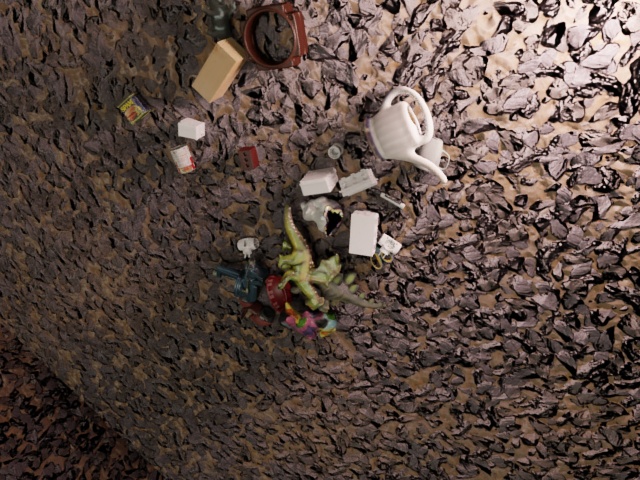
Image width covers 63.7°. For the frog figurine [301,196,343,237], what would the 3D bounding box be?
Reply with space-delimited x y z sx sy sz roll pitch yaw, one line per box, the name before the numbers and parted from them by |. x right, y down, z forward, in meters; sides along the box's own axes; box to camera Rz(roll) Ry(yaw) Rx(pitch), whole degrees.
frog figurine | 0.006 -0.096 1.913 0.161 0.124 0.135 26 141 50

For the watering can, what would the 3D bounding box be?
watering can | 0.265 -0.314 1.651 0.222 0.104 0.350 -21 81 32

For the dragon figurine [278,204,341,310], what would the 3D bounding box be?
dragon figurine | -0.038 0.077 1.940 0.243 0.124 0.405 7 105 9
